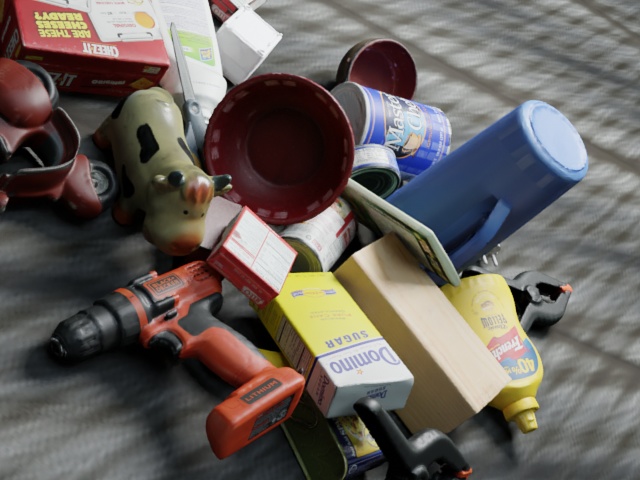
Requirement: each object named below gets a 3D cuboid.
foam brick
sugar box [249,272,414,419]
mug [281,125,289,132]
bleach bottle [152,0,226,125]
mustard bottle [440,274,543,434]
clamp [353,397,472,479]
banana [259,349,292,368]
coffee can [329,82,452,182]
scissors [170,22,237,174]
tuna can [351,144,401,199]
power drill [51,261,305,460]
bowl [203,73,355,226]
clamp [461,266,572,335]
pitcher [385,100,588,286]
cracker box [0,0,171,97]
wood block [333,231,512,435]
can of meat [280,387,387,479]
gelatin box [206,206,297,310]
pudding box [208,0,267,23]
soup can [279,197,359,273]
[{"bbox_3d":[-0.114,-0.002,1.091,0.051,0.053,0.078,22,44,-26],"label":"foam brick"},{"bbox_3d":[0.009,0.098,1.048,0.093,0.048,0.176,-1,32,-33],"label":"sugar box"},{"bbox_3d":[-0.031,-0.119,1.242,0.117,0.082,0.093,14,48,-32],"label":"mug"},{"bbox_3d":[-0.169,-0.230,1.234,0.102,0.068,0.251,2,59,-31],"label":"bleach bottle"},{"bbox_3d":[0.206,0.136,1.247,0.096,0.058,0.192,-9,63,-26],"label":"mustard bottle"},{"bbox_3d":[0.082,0.221,1.030,0.036,0.164,0.209,16,12,39],"label":"clamp"},{"bbox_3d":[-0.038,0.118,1.067,0.197,0.037,0.069,11,51,-35],"label":"banana"},{"bbox_3d":[0.079,-0.132,1.334,0.140,0.103,0.103,10,51,-36],"label":"coffee can"},{"bbox_3d":[-0.148,-0.126,1.143,0.096,0.016,0.202,-33,104,-39],"label":"scissors"},{"bbox_3d":[0.053,-0.076,1.276,0.086,0.086,0.034,11,52,-35],"label":"tuna can"},{"bbox_3d":[-0.120,0.106,0.954,0.184,0.057,0.188,-26,59,-41],"label":"power drill"},{"bbox_3d":[-0.041,-0.098,1.149,0.162,0.162,0.055,45,11,-1],"label":"bowl"},{"bbox_3d":[0.256,0.071,1.368,0.171,0.039,0.120,-16,72,-47],"label":"clamp"},{"bbox_3d":[0.189,-0.048,1.247,0.144,0.243,0.149,-3,64,-44],"label":"pitcher"},{"bbox_3d":[-0.271,-0.259,1.156,0.163,0.072,0.214,1,57,-34],"label":"cracker box"},{"bbox_3d":[0.096,0.106,1.153,0.206,0.091,0.090,52,39,8],"label":"wood block"},{"bbox_3d":[0.017,0.184,1.044,0.083,0.058,0.102,-8,63,-47],"label":"can of meat"},{"bbox_3d":[-0.065,0.017,1.043,0.073,0.030,0.089,42,29,-11],"label":"gelatin box"},{"bbox_3d":[-0.119,-0.333,1.386,0.090,0.039,0.113,44,41,-3],"label":"pudding box"},{"bbox_3d":[-0.008,0.001,1.170,0.068,0.069,0.102,43,40,-3],"label":"soup can"}]
